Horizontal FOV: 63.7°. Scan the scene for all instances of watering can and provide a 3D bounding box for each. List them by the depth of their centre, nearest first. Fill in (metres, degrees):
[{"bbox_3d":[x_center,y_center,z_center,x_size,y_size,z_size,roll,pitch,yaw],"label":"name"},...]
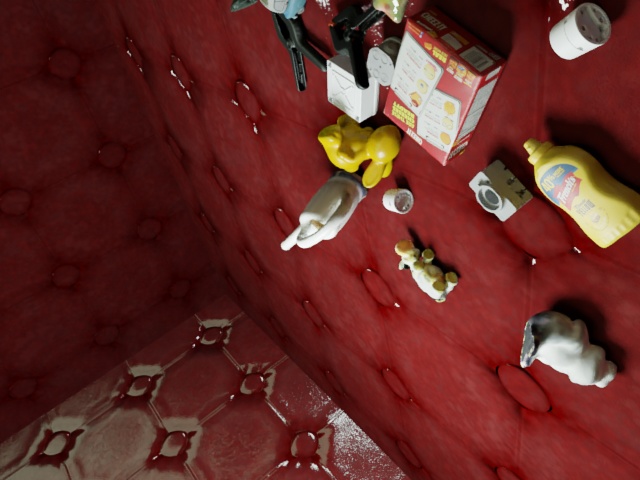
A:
[{"bbox_3d":[0.004,-0.068,1.347,0.103,0.227,0.345,42,160,-13],"label":"watering can"}]

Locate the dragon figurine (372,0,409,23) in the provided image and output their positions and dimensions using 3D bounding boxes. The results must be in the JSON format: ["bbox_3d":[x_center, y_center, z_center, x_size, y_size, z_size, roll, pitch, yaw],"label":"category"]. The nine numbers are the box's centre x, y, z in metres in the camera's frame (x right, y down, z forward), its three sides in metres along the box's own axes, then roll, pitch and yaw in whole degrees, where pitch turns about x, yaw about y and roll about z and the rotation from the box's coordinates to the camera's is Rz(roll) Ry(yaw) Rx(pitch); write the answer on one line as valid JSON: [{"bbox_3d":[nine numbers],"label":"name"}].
[{"bbox_3d":[0.075,-0.529,0.753,0.243,0.123,0.407,3,103,33],"label":"dragon figurine"}]

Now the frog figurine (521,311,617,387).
[{"bbox_3d":[0.465,0.200,0.955,0.159,0.125,0.134,9,130,12],"label":"frog figurine"}]
